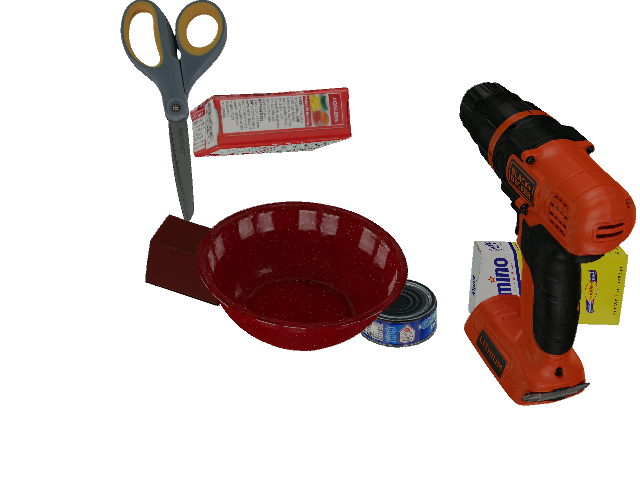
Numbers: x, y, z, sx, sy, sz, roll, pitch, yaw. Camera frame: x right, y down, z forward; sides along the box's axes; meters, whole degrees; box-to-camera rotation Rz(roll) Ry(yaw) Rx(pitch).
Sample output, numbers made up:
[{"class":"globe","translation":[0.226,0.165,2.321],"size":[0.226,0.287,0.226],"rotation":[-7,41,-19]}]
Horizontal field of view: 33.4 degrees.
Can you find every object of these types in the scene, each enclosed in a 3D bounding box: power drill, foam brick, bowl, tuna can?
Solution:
[{"class":"power drill","translation":[0.139,0.003,0.728],"size":[0.057,0.188,0.184],"rotation":[-11,35,-13]},{"class":"foam brick","translation":[-0.122,0.019,1.026],"size":[0.078,0.051,0.053],"rotation":[18,34,7]},{"class":"bowl","translation":[-0.015,0.035,0.829],"size":[0.162,0.055,0.162],"rotation":[3,35,-2]},{"class":"tuna can","translation":[0.082,0.076,1.138],"size":[0.086,0.034,0.086],"rotation":[-1,30,1]}]

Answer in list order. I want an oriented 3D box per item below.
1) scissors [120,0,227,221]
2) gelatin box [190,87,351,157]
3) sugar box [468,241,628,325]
[{"class":"scissors","translation":[-0.101,-0.118,0.863],"size":[0.096,0.202,0.016],"rotation":[-23,-20,-7]},{"class":"gelatin box","translation":[-0.030,-0.065,0.592],"size":[0.073,0.030,0.089],"rotation":[-5,2,-14]},{"class":"sugar box","translation":[0.269,0.051,1.268],"size":[0.176,0.093,0.048],"rotation":[0,19,-4]}]
